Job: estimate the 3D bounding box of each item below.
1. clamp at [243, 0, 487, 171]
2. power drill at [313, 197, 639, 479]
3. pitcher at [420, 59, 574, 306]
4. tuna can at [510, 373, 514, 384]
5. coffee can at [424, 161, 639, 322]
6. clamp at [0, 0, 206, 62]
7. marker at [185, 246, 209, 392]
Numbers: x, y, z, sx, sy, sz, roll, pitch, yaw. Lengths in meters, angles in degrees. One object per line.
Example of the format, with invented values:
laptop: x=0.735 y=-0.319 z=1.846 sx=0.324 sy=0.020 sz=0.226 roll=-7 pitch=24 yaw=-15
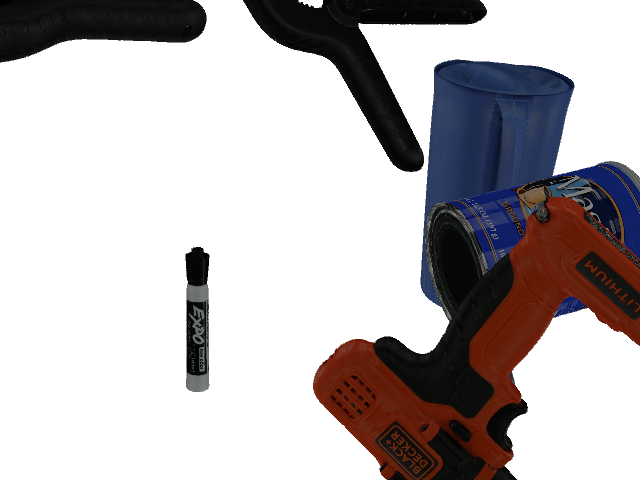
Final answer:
clamp: x=0.016 y=-0.152 z=0.767 sx=0.209 sy=0.164 sz=0.036 roll=25 pitch=-28 yaw=-15
power drill: x=0.115 y=0.084 z=0.589 sx=0.184 sy=0.188 sz=0.057 roll=43 pitch=15 yaw=1
pitcher: x=0.165 y=-0.048 z=1.050 sx=0.148 sy=0.243 sz=0.145 roll=-18 pitch=32 yaw=-42
tuna can: x=0.138 y=0.135 z=0.955 sx=0.034 sy=0.086 sz=0.085 roll=-12 pitch=-8 yaw=41
coffee can: x=0.161 y=0.007 z=0.779 sx=0.140 sy=0.103 sz=0.103 roll=-14 pitch=4 yaw=-15
clamp: x=-0.166 y=-0.138 z=0.620 sx=0.171 sy=0.039 sz=0.120 roll=-11 pitch=31 yaw=-29
marker: x=-0.098 y=0.063 z=0.848 sx=0.020 sy=0.121 sz=0.020 roll=2 pitch=21 yaw=-1
